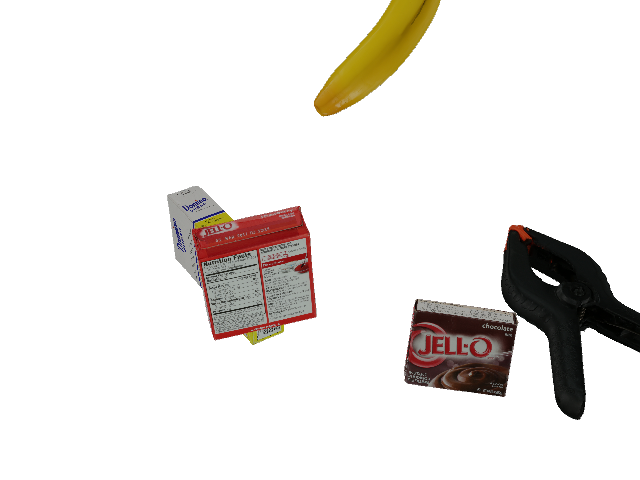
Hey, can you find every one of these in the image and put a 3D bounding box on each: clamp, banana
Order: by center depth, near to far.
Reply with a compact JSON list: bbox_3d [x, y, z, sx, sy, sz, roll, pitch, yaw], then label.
[{"bbox_3d":[0.193,0.050,0.766,0.120,0.039,0.171,-4,45,-20],"label":"clamp"},{"bbox_3d":[0.057,-0.173,0.860,0.070,0.197,0.037,-13,-50,42],"label":"banana"}]

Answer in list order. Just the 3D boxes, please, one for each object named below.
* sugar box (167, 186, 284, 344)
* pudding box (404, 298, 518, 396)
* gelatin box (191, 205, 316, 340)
[{"bbox_3d":[-0.101,0.023,1.127,0.048,0.093,0.176,-20,41,-23],"label":"sugar box"},{"bbox_3d":[0.152,0.116,1.163,0.113,0.090,0.039,6,23,3],"label":"pudding box"},{"bbox_3d":[-0.043,0.022,0.706,0.073,0.030,0.089,-13,-42,-7],"label":"gelatin box"}]
